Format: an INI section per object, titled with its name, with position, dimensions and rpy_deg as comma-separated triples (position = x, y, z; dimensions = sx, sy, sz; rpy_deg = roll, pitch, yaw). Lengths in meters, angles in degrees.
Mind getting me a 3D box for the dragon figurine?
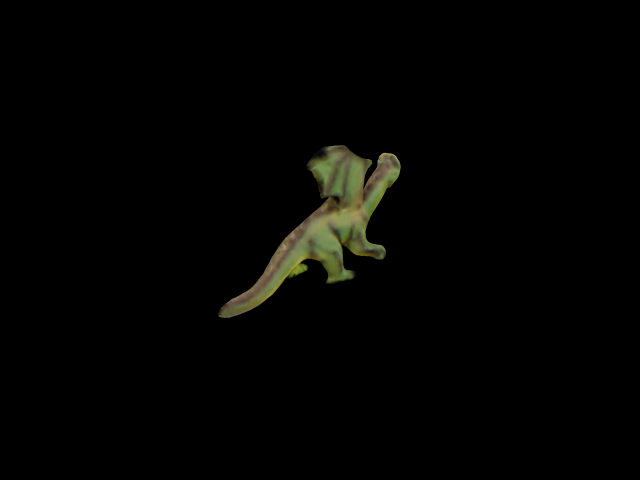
[dragon figurine]
position = 0.003, -0.043, 0.850
dimensions = 0.415, 0.238, 0.123
rpy_deg = -26, 38, -38
